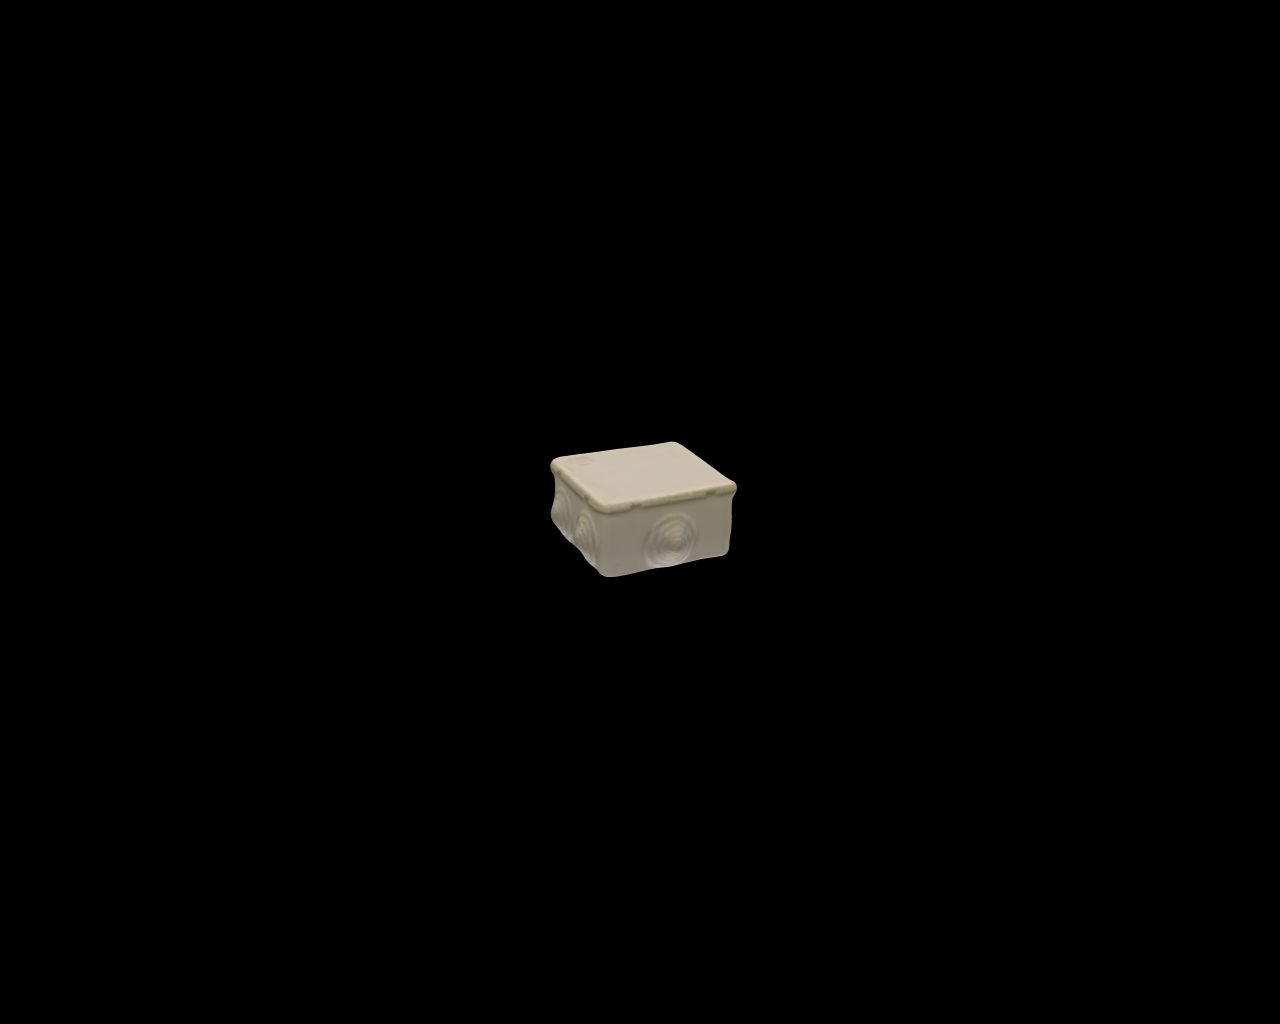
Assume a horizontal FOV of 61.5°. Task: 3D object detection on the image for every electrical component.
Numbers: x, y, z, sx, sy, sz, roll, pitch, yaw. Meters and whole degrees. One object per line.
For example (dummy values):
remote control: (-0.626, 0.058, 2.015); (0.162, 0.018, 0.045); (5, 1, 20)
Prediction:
electrical component: (0.001, -0.003, 0.650); (0.100, 0.048, 0.100); (-10, 24, -22)
